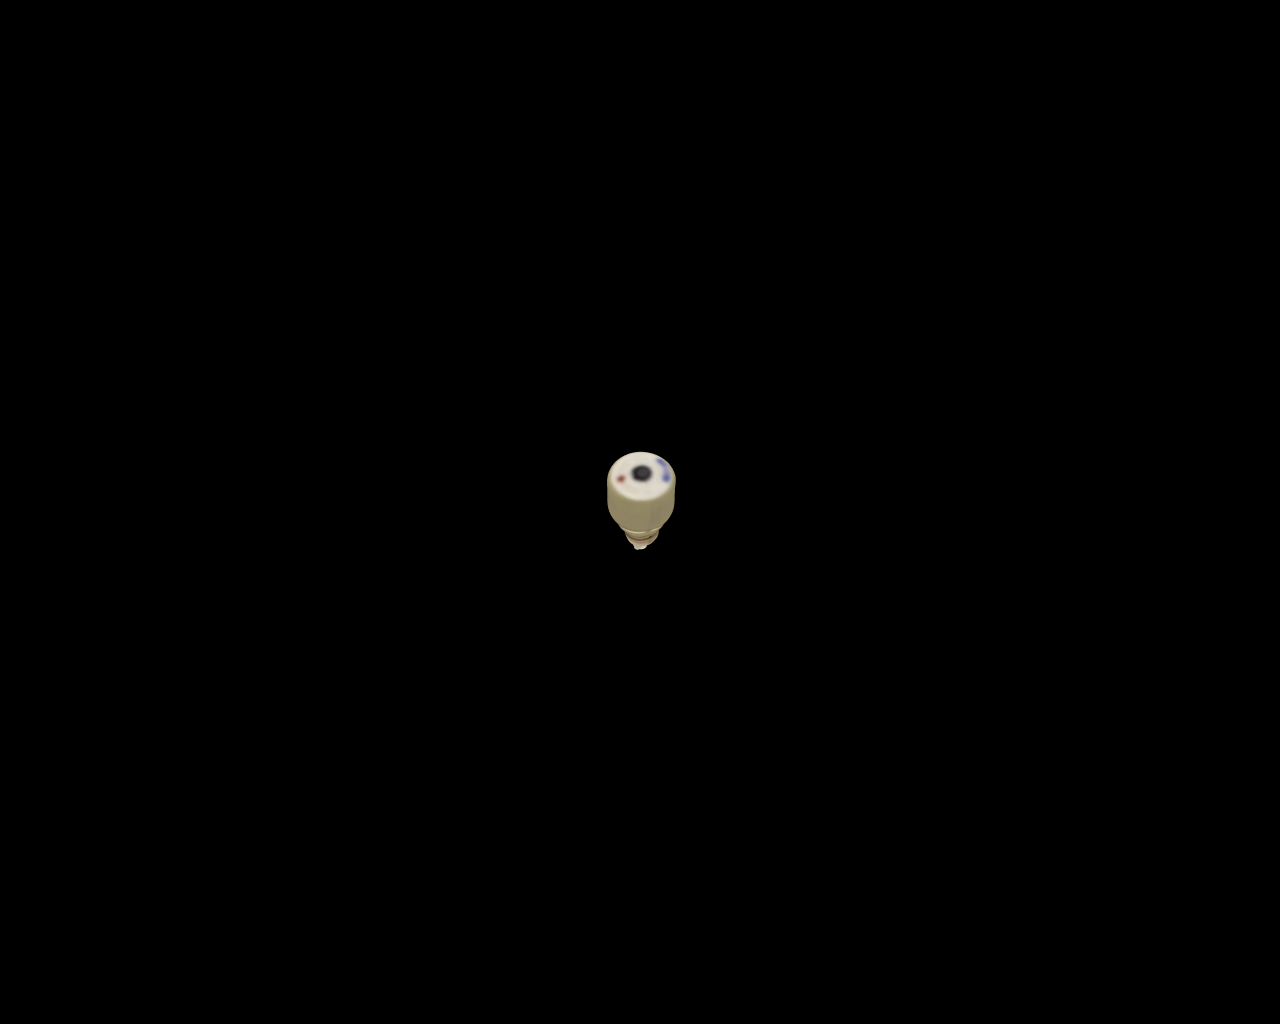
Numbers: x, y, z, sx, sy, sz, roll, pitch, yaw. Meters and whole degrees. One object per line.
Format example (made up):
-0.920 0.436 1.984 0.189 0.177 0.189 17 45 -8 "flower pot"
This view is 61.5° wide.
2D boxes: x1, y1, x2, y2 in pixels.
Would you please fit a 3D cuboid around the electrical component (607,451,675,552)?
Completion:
0.001 -0.003 0.650 0.040 0.040 0.078 0 -36 0 "electrical component"
